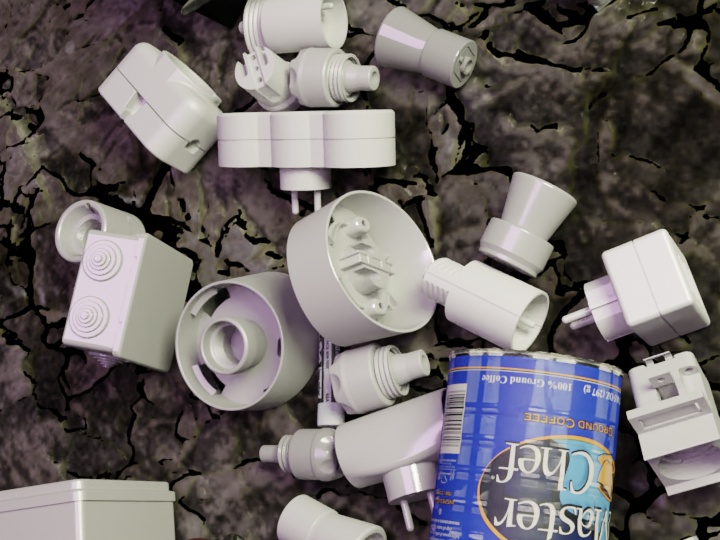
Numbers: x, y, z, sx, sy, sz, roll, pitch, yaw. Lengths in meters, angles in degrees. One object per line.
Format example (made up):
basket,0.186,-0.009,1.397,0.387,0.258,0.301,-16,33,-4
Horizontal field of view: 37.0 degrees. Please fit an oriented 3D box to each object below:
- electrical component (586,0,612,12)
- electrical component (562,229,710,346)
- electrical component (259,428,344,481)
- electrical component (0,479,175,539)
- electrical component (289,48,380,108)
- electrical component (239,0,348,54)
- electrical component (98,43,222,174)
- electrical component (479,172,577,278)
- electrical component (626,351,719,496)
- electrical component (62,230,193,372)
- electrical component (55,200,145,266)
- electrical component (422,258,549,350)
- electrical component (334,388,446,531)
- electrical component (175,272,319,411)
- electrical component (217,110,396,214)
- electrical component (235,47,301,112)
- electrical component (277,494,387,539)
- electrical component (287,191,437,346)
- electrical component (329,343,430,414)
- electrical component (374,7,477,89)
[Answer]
electrical component,0.181,-0.260,0.704,0.150,0.062,0.089,-40,62,11
electrical component,0.158,0.018,0.636,0.077,0.066,0.047,-23,67,19
electrical component,-0.039,0.124,0.723,0.061,0.035,0.035,-4,74,27
electrical component,-0.201,0.180,0.746,0.109,0.109,0.056,-13,73,23
electrical component,-0.017,-0.139,0.779,0.062,0.043,0.043,6,79,27
electrical component,-0.055,-0.186,0.811,0.081,0.043,0.043,2,77,27
electrical component,-0.150,-0.129,0.837,0.059,0.054,0.095,-47,61,8
electrical component,0.106,-0.028,0.687,0.045,0.045,0.055,26,89,30
electrical component,0.181,0.084,0.606,0.042,0.081,0.063,-20,45,20
electrical component,-0.168,0.023,0.779,0.048,0.100,0.099,8,80,15
electrical component,-0.203,-0.024,0.838,0.055,0.047,0.055,-7,73,25
electrical component,0.075,0.018,0.690,0.081,0.043,0.043,27,89,30
electrical component,0.031,0.124,0.683,0.077,0.043,0.079,-22,67,20
electrical component,-0.079,0.050,0.760,0.099,0.064,0.099,0,90,27
electrical component,-0.039,-0.076,0.769,0.138,0.052,0.073,3,100,27
electrical component,-0.067,-0.142,0.803,0.040,0.046,0.040,-7,73,25
electrical component,-0.021,0.173,0.698,0.065,0.044,0.044,21,86,34
electrical component,0.000,0.000,0.704,0.064,0.099,0.099,-21,67,26
electrical component,0.015,0.068,0.706,0.062,0.043,0.043,-18,69,20
electrical component,0.049,-0.153,0.753,0.065,0.044,0.044,27,89,25
